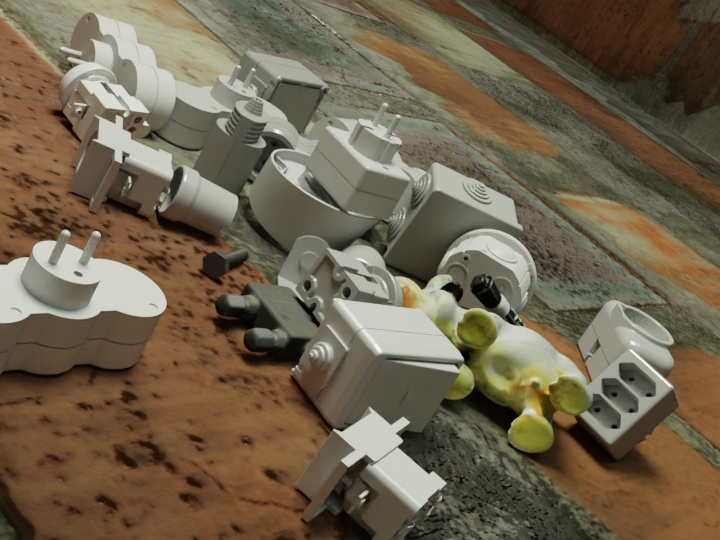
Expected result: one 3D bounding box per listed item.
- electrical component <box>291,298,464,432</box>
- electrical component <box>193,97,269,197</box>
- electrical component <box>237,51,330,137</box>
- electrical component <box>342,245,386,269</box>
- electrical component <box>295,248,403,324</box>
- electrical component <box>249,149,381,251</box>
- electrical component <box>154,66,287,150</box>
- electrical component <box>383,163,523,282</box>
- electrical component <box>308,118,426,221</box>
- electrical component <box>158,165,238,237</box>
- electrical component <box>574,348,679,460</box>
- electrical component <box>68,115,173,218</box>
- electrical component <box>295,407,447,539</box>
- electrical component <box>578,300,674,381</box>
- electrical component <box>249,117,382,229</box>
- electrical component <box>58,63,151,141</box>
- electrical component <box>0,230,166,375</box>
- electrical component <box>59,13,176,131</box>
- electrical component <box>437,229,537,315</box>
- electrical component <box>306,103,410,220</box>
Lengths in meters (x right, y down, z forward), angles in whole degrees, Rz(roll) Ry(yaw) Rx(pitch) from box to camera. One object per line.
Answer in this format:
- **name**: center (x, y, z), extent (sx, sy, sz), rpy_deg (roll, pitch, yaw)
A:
- **electrical component**: center (0.009, 0.062, 0.668), extent (0.096, 0.061, 0.061), rpy_deg (9, 30, -44)
- **electrical component**: center (-0.099, -0.101, 0.859), extent (0.043, 0.081, 0.043), rpy_deg (26, 22, -11)
- **electrical component**: center (-0.090, -0.175, 1.060), extent (0.061, 0.061, 0.096), rpy_deg (42, 24, 26)
- **electrical component**: center (0.000, 0.000, 0.822), extent (0.040, 0.040, 0.078), rpy_deg (30, 21, -2)
- **electrical component**: center (-0.004, 0.017, 0.722), extent (0.055, 0.048, 0.066), rpy_deg (15, 29, -48)
- **electrical component**: center (-0.036, -0.056, 0.856), extent (0.099, 0.064, 0.099), rpy_deg (31, 30, -21)
- **electrical component**: center (-0.116, -0.147, 0.947), extent (0.052, 0.073, 0.138), rpy_deg (43, 24, 28)
- **electrical component**: center (0.078, -0.034, 0.924), extent (0.100, 0.099, 0.048), rpy_deg (24, 35, -18)
- **electrical component**: center (0.002, -0.095, 1.017), extent (0.138, 0.052, 0.074), rpy_deg (40, 23, 23)
- **electrical component**: center (-0.117, -0.048, 0.778), extent (0.046, 0.040, 0.040), rpy_deg (26, 21, -27)
- **electrical component**: center (0.206, 0.110, 0.828), extent (0.047, 0.066, 0.076), rpy_deg (47, -3, 35)
- **electrical component**: center (-0.167, -0.071, 0.757), extent (0.064, 0.042, 0.081), rpy_deg (23, 23, -22)
- **electrical component**: center (0.009, 0.114, 0.579), extent (0.064, 0.042, 0.081), rpy_deg (39, 23, 15)
- **electrical component**: center (0.237, 0.071, 0.952), extent (0.054, 0.059, 0.095), rpy_deg (27, 22, -11)
- **electrical component**: center (-0.040, -0.090, 0.952), extent (0.138, 0.052, 0.073), rpy_deg (27, 22, -11)
- **electrical component**: center (-0.202, -0.127, 0.831), extent (0.055, 0.048, 0.066), rpy_deg (50, 27, 23)
- **electrical component**: center (-0.156, 0.010, 0.549), extent (0.052, 0.073, 0.138), rpy_deg (43, 25, 29)
- **electrical component**: center (-0.215, -0.171, 0.900), extent (0.074, 0.052, 0.138), rpy_deg (10, 30, -43)
- **electrical component**: center (0.101, 0.011, 0.880), extent (0.080, 0.080, 0.051), rpy_deg (33, 27, 6)
- **electrical component**: center (0.007, -0.090, 0.823), extent (0.047, 0.076, 0.065), rpy_deg (11, 28, -42)
